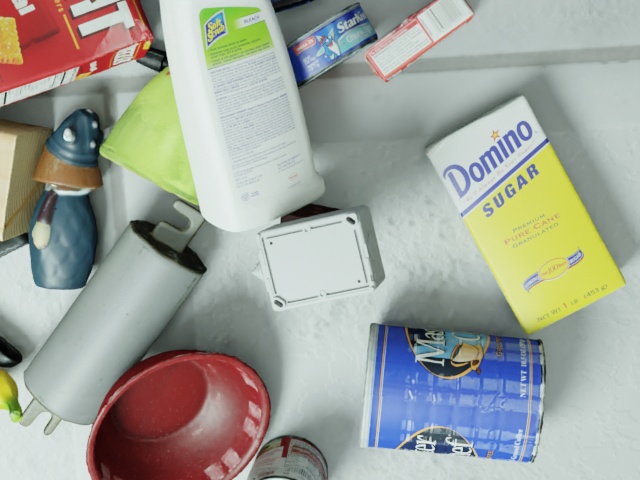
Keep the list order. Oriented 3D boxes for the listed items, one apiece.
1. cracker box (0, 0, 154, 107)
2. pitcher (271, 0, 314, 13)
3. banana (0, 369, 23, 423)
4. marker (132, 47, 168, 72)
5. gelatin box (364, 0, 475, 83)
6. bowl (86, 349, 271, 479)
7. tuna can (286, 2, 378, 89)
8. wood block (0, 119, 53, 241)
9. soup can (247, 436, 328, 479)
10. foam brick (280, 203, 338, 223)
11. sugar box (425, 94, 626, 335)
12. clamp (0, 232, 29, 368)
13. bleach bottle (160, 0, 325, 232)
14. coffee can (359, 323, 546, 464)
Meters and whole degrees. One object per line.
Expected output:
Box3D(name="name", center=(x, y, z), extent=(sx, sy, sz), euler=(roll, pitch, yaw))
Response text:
Box3D(name="cracker box", center=(-0.258, -0.190, 0.822), extent=(0.213, 0.072, 0.164), euler=(-23, 94, -18))
Box3D(name="pitcher", center=(-0.021, -0.272, 0.825), extent=(0.243, 0.149, 0.145), euler=(-9, 76, 3))
Box3D(name="banana", center=(-0.333, 0.152, 0.936), extent=(0.198, 0.069, 0.037), euler=(-23, 121, 24))
Box3D(name="marker", center=(-0.183, -0.168, 0.901), extent=(0.121, 0.020, 0.020), euler=(20, 99, 2))
Box3D(name="gelatin box", center=(0.078, -0.163, 0.851), extent=(0.089, 0.073, 0.030), euler=(-35, 93, 9))
Box3D(name="bowl", center=(-0.125, 0.149, 0.901), extent=(0.161, 0.055, 0.162), euler=(-14, 124, -23))
Box3D(name="tuna can", center=(0.003, -0.153, 0.852), extent=(0.086, 0.086, 0.034), euler=(-31, 96, 8))
Box3D(name="wood block", center=(-0.343, -0.067, 0.894), extent=(0.206, 0.090, 0.090), euler=(11, 99, 3))
Box3D(name="soup can", center=(-0.030, 0.213, 0.900), extent=(0.068, 0.102, 0.068), euler=(1, 98, 4))
Box3D(name="foam brick", center=(-0.006, 0.001, 0.880), extent=(0.053, 0.078, 0.051), euler=(11, 100, 3))
Box3D(name="sugar box", center=(0.167, -0.021, 0.877), extent=(0.093, 0.048, 0.176), euler=(-30, 96, 9))
Box3D(name="clamp", center=(-0.331, 0.052, 0.935), extent=(0.171, 0.039, 0.120), euler=(-1, 89, 11))
Box3D(name="bleach bottle", center=(-0.063, -0.137, 0.795), extent=(0.102, 0.068, 0.251), euler=(-26, 123, -29))
Box3D(name="coffee can", center=(0.106, 0.125, 0.874), extent=(0.140, 0.102, 0.103), euler=(5, 99, 4))
